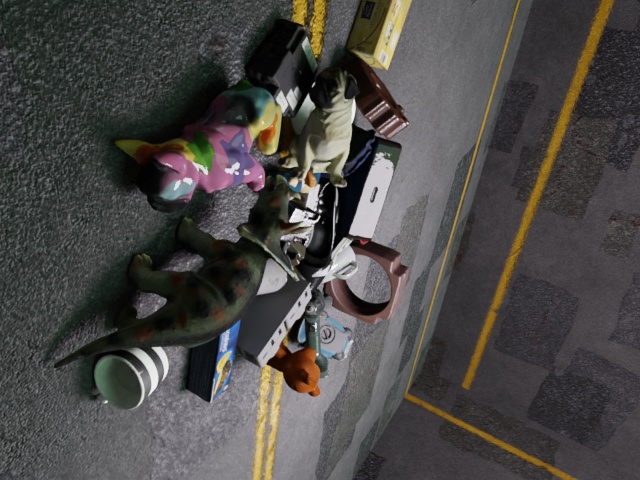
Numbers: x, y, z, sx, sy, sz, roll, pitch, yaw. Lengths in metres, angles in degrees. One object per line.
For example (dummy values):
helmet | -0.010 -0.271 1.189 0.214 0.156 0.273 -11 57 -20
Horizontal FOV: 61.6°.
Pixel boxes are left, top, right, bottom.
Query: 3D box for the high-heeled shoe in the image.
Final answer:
high-heeled shoe | -0.002 -0.004 1.158 0.145 0.086 0.249 114 -14 -59

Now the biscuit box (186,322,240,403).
biscuit box | -0.195 0.196 0.992 0.059 0.063 0.202 -29 137 -57

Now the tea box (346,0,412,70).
tea box | 0.124 -0.448 1.098 0.098 0.068 0.169 5 105 -67

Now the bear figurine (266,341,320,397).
bear figurine | -0.067 0.235 1.141 0.132 0.196 0.120 -58 153 -24

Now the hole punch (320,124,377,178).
hole punch | 0.039 -0.180 1.107 0.142 0.116 0.092 -48 159 -38

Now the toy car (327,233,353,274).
toy car | 0.020 0.015 1.285 0.202 0.074 0.056 -52 152 -32

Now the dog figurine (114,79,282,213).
dog figurine | -0.159 -0.131 0.720 0.219 0.109 0.191 -8 118 -61

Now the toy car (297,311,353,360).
toy car | 0.003 0.251 1.420 0.103 0.161 0.109 -13 -128 62

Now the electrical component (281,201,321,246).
electrical component | -0.064 -0.038 1.032 0.119 0.048 0.074 19 104 -48

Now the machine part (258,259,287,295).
machine part | -0.132 0.066 0.992 0.243 0.079 0.079 4 107 -66

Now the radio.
radio | 0.089 -0.124 1.208 0.073 0.131 0.229 9 107 -31

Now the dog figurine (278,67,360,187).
dog figurine | 0.007 -0.207 0.941 0.121 0.172 0.190 4 110 -24

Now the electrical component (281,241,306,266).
electrical component | -0.062 0.020 1.114 0.078 0.045 0.102 45 25 -29

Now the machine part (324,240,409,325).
machine part | 0.125 0.107 1.439 0.087 0.202 0.200 -35 141 -59

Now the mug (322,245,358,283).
mug | 0.032 0.064 1.330 0.107 0.110 0.080 -37 150 -29

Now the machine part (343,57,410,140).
machine part | 0.112 -0.290 1.098 0.056 0.179 0.179 -35 167 21

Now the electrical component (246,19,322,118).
electrical component | -0.061 -0.266 0.870 0.134 0.058 0.114 -61 155 -15

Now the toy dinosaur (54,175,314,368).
toy dinosaur | -0.163 0.074 0.785 0.405 0.192 0.131 -53 152 -33

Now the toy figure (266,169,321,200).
toy figure | -0.051 -0.108 1.019 0.154 0.064 0.057 -21 126 -46

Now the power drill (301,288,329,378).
power drill | -0.021 0.213 1.253 0.232 0.086 0.207 -95 177 -82
